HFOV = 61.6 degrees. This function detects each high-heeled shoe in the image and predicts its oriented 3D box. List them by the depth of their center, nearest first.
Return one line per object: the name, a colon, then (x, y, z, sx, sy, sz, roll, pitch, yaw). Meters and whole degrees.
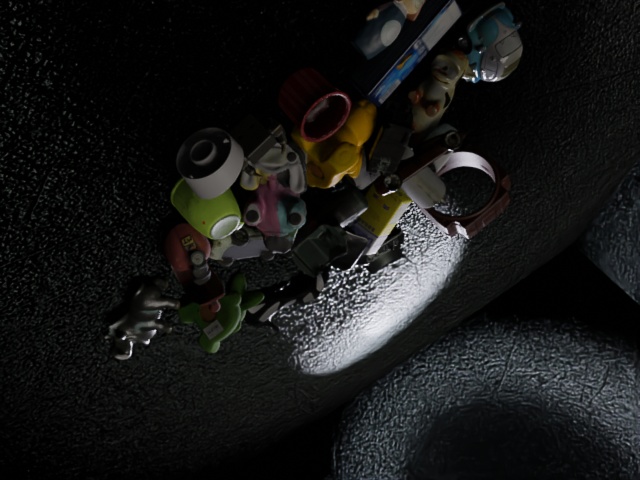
high-heeled shoe: (-0.086, 0.115, 1.318, 0.249, 0.086, 0.145, -52, 125, -14)

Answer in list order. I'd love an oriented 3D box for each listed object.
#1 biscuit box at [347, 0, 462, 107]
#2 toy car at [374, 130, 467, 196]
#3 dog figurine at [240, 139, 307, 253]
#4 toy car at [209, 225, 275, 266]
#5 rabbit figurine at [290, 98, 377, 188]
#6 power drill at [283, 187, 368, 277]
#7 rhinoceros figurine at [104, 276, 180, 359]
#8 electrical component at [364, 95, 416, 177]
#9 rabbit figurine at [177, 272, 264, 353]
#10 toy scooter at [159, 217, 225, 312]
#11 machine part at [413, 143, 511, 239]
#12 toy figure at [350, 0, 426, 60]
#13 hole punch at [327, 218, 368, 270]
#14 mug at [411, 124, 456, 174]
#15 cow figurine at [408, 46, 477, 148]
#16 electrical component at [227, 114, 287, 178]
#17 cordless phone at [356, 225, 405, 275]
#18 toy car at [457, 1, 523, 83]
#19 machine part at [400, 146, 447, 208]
biscuit box: (0.136, -0.319, 0.885, 0.202, 0.063, 0.059, -47, 154, 16)
toy car: (0.191, -0.154, 1.042, 0.202, 0.053, 0.089, -35, 179, 4)
dog figurine: (-0.075, -0.073, 0.956, 0.109, 0.191, 0.219, -1, 177, 0)
toy car: (-0.136, 0.003, 1.055, 0.201, 0.056, 0.073, -7, 144, -52)
rabbit figurine: (0.043, -0.171, 0.952, 0.173, 0.122, 0.162, -51, 160, -18)
power drill: (-0.002, -0.003, 1.087, 0.232, 0.086, 0.207, -38, -173, 17)
rhinoceros figurine: (-0.339, 0.152, 1.008, 0.112, 0.073, 0.190, -7, 140, -49)
electrical component: (0.126, -0.201, 0.991, 0.058, 0.134, 0.114, 14, 136, -11)
rabbit figurine: (-0.207, 0.144, 1.161, 0.159, 0.121, 0.170, -47, 172, 1)
toy scooter: (-0.216, 0.052, 0.938, 0.075, 0.135, 0.183, -27, 150, -21)
machine part: (0.342, -0.121, 1.308, 0.201, 0.202, 0.087, -41, 150, 4)
toy figure: (0.114, -0.346, 0.822, 0.154, 0.058, 0.064, -45, 173, 8)
hole punch: (0.035, -0.004, 1.252, 0.116, 0.092, 0.142, 17, 128, -25)
mug: (0.267, -0.204, 1.221, 0.107, 0.081, 0.109, -45, 151, -10)
cow figurine: (0.222, -0.280, 1.023, 0.127, 0.085, 0.194, -46, 168, -29)
electrical component: (-0.100, -0.147, 0.832, 0.102, 0.078, 0.045, -49, 152, -1)
cordless phone: (0.153, -0.013, 1.399, 0.146, 0.089, 0.184, -29, 141, -19)
toy car: (0.331, -0.359, 1.030, 0.109, 0.103, 0.161, -33, 152, -10)
machine part: (0.196, -0.141, 1.158, 0.079, 0.079, 0.243, -46, 127, 13)
